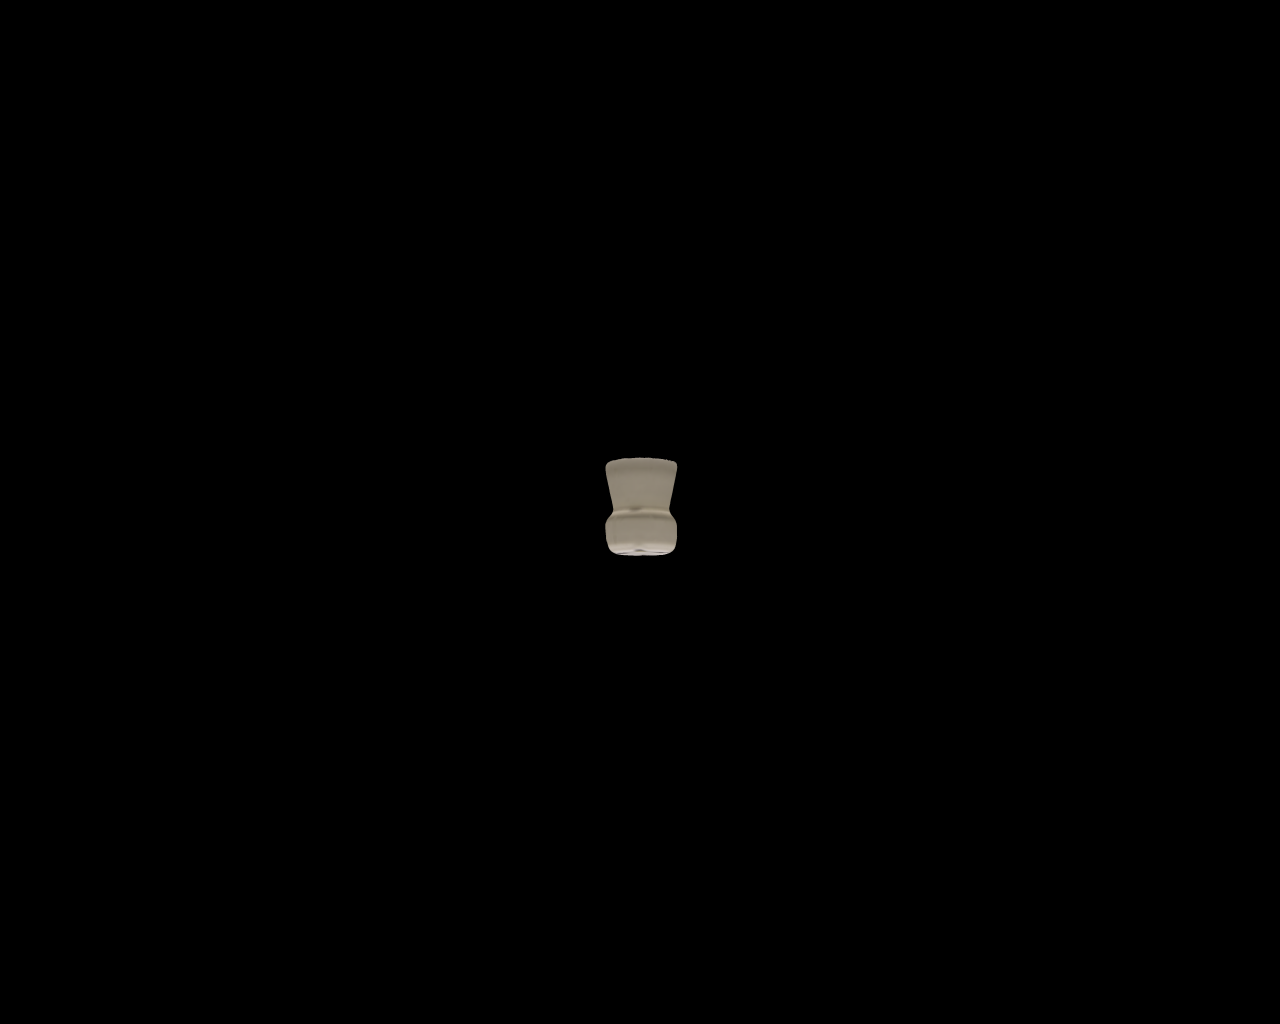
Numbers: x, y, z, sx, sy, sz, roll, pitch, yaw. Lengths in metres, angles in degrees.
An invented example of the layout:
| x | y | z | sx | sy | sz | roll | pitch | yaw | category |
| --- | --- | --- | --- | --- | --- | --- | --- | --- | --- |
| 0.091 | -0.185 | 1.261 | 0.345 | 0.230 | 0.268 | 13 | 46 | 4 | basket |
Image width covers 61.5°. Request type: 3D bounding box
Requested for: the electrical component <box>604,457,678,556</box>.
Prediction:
| x | y | z | sx | sy | sz | roll | pitch | yaw | category |
| --- | --- | --- | --- | --- | --- | --- | --- | --- | --- |
| 0.001 | -0.003 | 0.650 | 0.045 | 0.055 | 0.045 | 0 | -7 | 0 | electrical component |
